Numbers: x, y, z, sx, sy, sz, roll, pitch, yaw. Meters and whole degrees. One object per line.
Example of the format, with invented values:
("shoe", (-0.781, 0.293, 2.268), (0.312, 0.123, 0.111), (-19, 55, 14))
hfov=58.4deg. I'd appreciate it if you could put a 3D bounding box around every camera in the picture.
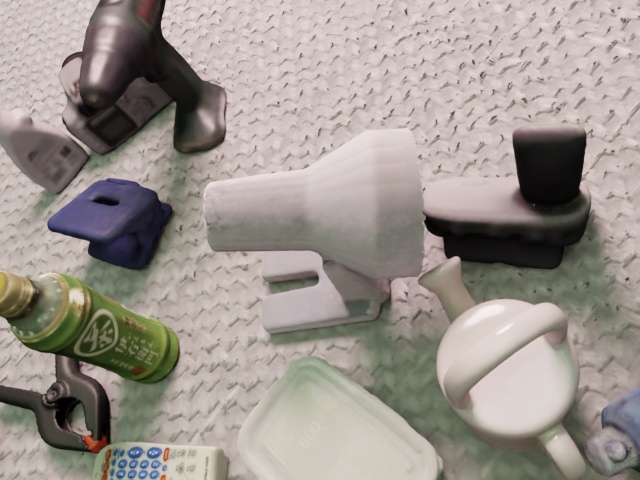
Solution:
("camera", (-0.299, -0.218, 0.786), (0.143, 0.101, 0.136), (-39, 59, 0))

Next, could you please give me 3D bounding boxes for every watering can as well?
("watering can", (0.132, 0.091, 0.427), (0.172, 0.194, 0.101), (34, 81, 30))

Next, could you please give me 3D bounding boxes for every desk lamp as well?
("desk lamp", (0.005, 0.002, 0.505), (0.203, 0.214, 0.118), (-12, 63, 15))

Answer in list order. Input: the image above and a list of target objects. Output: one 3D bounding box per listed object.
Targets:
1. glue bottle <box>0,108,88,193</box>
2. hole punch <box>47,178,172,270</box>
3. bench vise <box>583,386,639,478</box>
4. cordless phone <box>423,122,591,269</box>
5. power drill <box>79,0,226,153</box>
("glue bottle", (-0.381, -0.132, 0.734), (0.037, 0.173, 0.078), (33, 80, 30))
("hole punch", (-0.251, -0.030, 0.686), (0.108, 0.091, 0.101), (12, 71, 25))
("bench vise", (0.275, 0.091, 0.359), (0.121, 0.220, 0.207), (38, 83, 30))
("cordless phone", (0.155, -0.051, 0.490), (0.147, 0.185, 0.094), (0, 66, 21))
("power drill", (-0.191, -0.197, 0.674), (0.075, 0.209, 0.229), (-12, 63, 15))
